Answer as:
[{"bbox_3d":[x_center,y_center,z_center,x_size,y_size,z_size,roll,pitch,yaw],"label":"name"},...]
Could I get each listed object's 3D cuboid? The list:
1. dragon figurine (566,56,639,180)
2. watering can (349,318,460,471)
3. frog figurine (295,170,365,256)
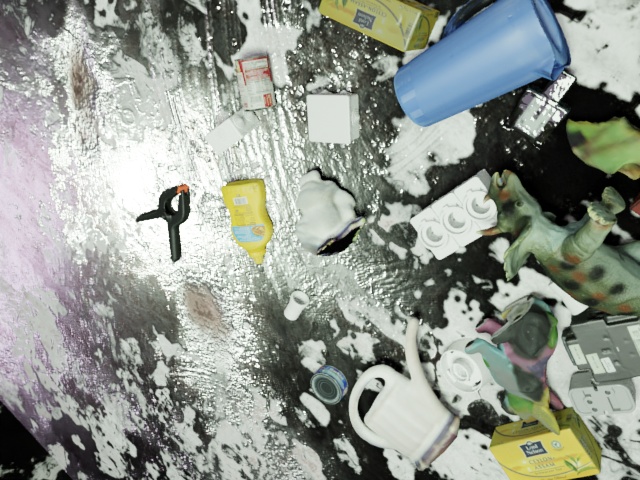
[{"bbox_3d":[0.451,-0.173,0.692,0.239,0.409,0.124,-34,6,45],"label":"dragon figurine"},{"bbox_3d":[0.187,0.332,1.059,0.226,0.340,0.105,35,34,14],"label":"watering can"},{"bbox_3d":[0.003,-0.052,1.026,0.137,0.162,0.121,-41,-25,9],"label":"frog figurine"}]
